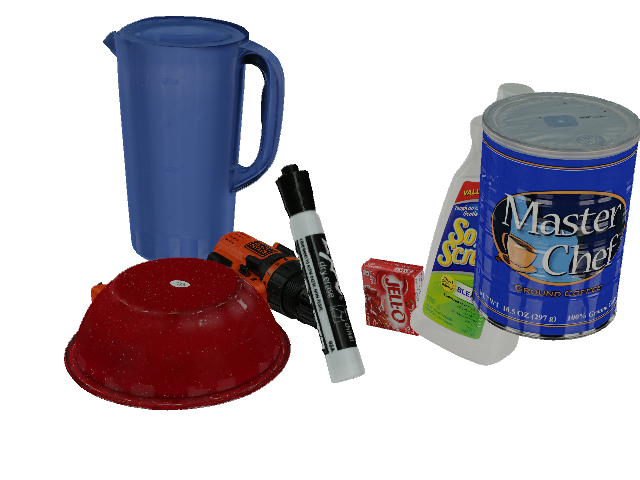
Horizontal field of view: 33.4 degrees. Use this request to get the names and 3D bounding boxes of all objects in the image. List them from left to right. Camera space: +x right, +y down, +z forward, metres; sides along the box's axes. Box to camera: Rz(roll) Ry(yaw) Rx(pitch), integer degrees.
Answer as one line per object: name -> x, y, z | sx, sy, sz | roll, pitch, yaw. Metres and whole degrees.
bowl -> -0.101, 0.055, 0.757 | 0.162, 0.055, 0.162 | 1, 23, -1
pitcher -> -0.131, -0.100, 1.088 | 0.144, 0.243, 0.149 | -11, 27, -28
power drill -> -0.093, 0.057, 0.944 | 0.187, 0.057, 0.185 | -18, 26, -30
marker -> -0.001, 0.016, 0.578 | 0.020, 0.121, 0.020 | -15, -11, -3
gelatin box -> 0.092, 0.070, 1.334 | 0.073, 0.089, 0.030 | 10, 31, 28
bleach bottle -> 0.144, -0.018, 0.933 | 0.103, 0.251, 0.067 | 27, 36, 33
coffee can -> 0.158, -0.018, 0.729 | 0.103, 0.140, 0.103 | -1, 28, 0
